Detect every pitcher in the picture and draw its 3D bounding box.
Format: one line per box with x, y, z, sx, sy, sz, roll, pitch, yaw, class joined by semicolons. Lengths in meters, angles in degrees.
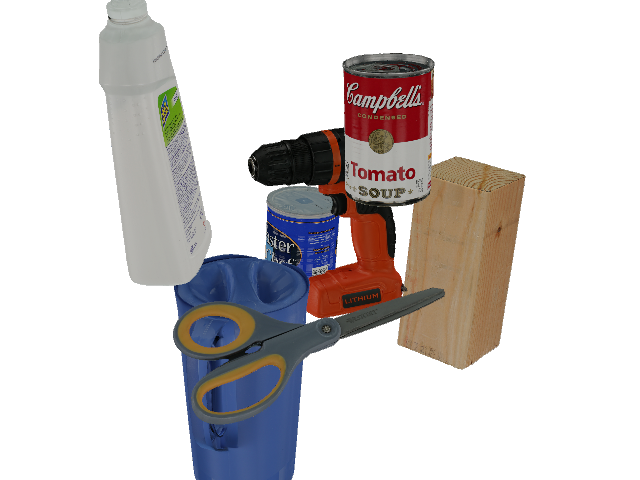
-0.083;0.149;1.087;0.149;0.243;0.145;-11;27;-24;pitcher

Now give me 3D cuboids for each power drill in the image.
0.018;-0.020;1.052;0.184;0.188;0.057;-9;27;-20;power drill

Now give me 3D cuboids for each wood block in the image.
0.155;0.023;1.180;0.090;0.206;0.090;19;25;32;wood block

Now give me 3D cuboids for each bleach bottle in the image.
-0.142;-0.089;0.896;0.068;0.251;0.102;0;32;6;bleach bottle

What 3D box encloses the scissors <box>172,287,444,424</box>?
-0.015;0.054;0.738;0.201;0.096;0.016;-32;-24;-29;scissors

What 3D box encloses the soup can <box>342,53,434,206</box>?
0.050;-0.084;0.804;0.068;0.102;0.068;-1;22;0;soup can

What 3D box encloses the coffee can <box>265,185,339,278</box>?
-0.027;0.007;1.491;0.103;0.140;0.103;3;25;-2;coffee can
